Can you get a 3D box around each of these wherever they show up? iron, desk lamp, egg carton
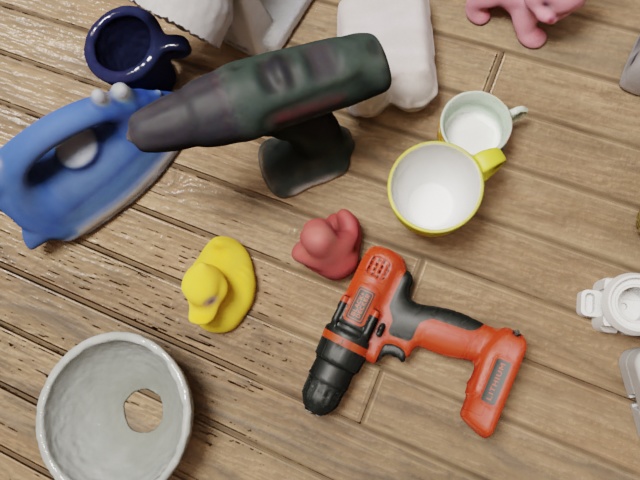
[{"bbox_3d":[-0.259,-0.106,0.626,0.258,0.141,0.118,-36,76,1],"label":"iron"},{"bbox_3d":[-0.102,-0.280,0.595,0.117,0.214,0.203,30,86,14],"label":"desk lamp"},{"bbox_3d":[0.071,-0.208,0.627,0.107,0.069,0.150,-6,79,9],"label":"egg carton"}]

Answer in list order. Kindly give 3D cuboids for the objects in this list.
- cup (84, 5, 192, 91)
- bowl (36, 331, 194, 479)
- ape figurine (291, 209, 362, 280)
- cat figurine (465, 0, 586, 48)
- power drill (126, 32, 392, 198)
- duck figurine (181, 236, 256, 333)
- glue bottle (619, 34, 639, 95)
[{"bbox_3d":[-0.193,-0.206,0.658,0.117,0.095,0.092,-1,79,10],"label":"cup"},{"bbox_3d":[-0.200,0.181,0.597,0.167,0.075,0.167,-2,79,9],"label":"bowl"},{"bbox_3d":[0.005,0.002,0.587,0.077,0.092,0.076,-17,77,6],"label":"ape figurine"},{"bbox_3d":[0.219,-0.261,0.587,0.127,0.118,0.067,28,85,14],"label":"cat figurine"},{"bbox_3d":[-0.040,-0.110,0.556,0.229,0.208,0.075,-23,76,5],"label":"power drill"},{"bbox_3d":[-0.114,0.044,0.602,0.077,0.086,0.104,6,81,11],"label":"duck figurine"},{"bbox_3d":[0.331,-0.203,0.528,0.037,0.173,0.078,25,85,14],"label":"glue bottle"}]
